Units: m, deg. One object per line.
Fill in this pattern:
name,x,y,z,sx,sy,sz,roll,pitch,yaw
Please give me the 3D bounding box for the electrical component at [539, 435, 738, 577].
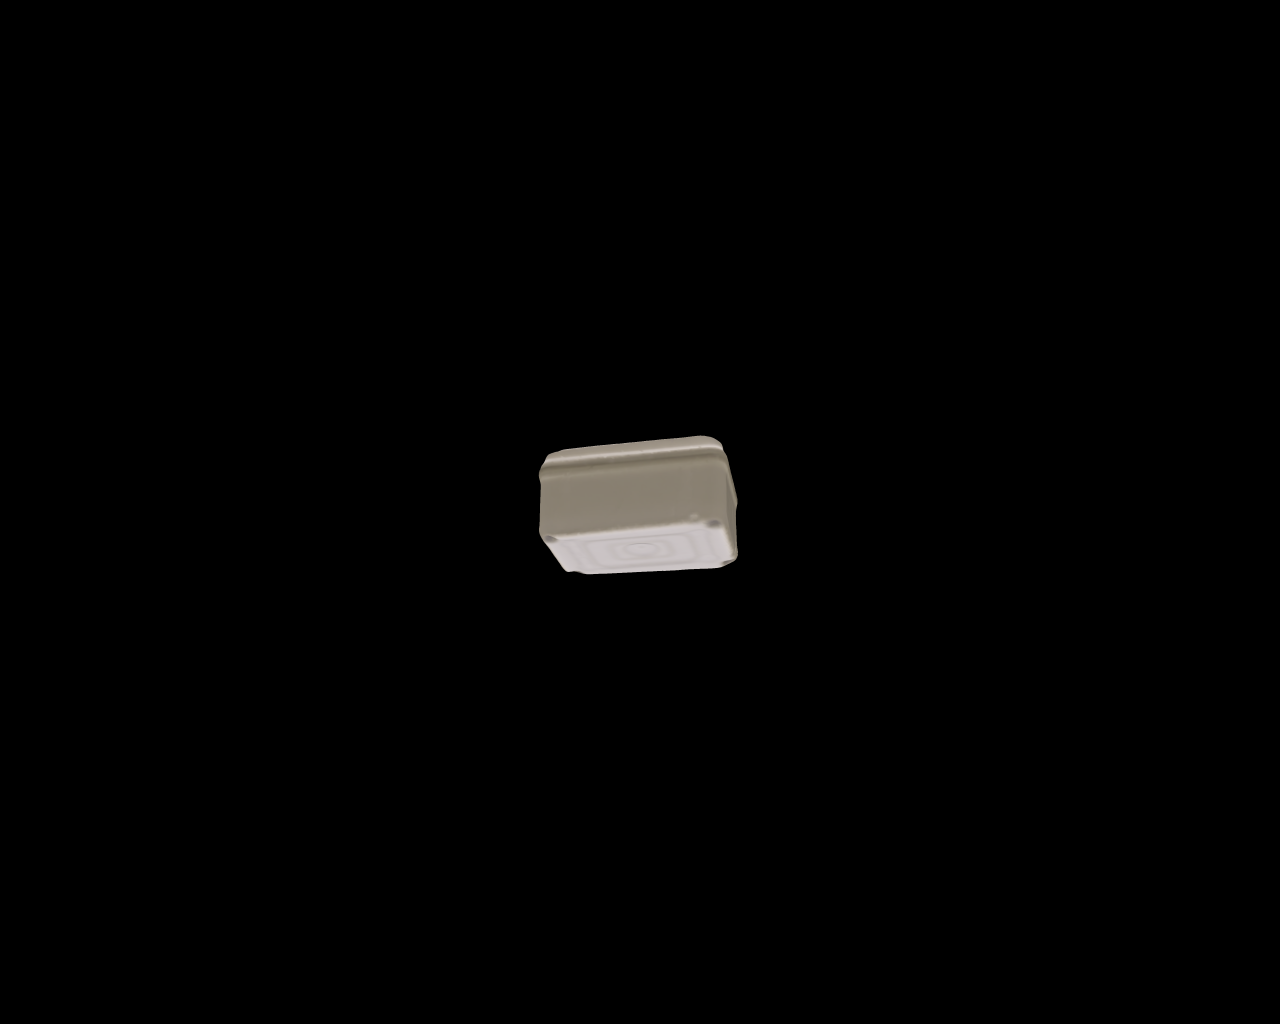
electrical component,0.001,-0.003,0.650,0.113,0.057,0.078,-4,-23,9
